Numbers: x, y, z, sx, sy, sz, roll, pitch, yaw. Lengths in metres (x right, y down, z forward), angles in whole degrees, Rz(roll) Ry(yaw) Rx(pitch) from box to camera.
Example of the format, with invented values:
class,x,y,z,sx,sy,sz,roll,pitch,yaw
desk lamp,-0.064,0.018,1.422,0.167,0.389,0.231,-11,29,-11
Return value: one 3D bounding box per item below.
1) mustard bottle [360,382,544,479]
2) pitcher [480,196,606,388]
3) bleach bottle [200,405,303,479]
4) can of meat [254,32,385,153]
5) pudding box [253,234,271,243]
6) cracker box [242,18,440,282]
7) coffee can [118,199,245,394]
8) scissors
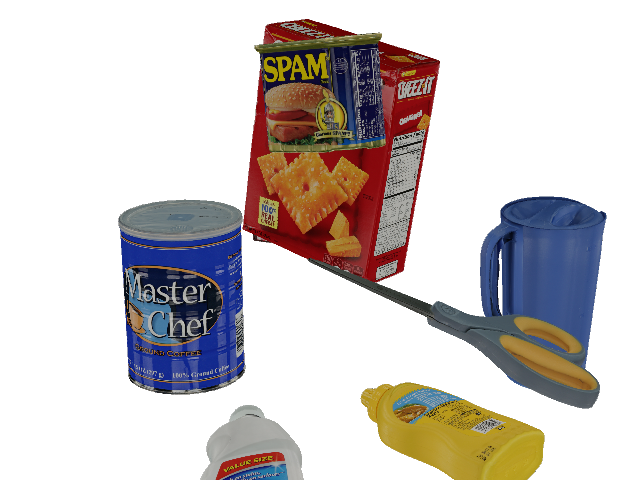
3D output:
class,x,y,z,sx,sy,sz,roll,pitch,yaw
mustard bottle,0.113,0.182,1.035,0.096,0.058,0.192,-17,25,-41
pitcher,0.290,0.073,1.402,0.149,0.243,0.144,5,21,15
bleach bottle,-0.059,0.210,0.794,0.102,0.068,0.251,-4,28,-4
can of meat,0.001,-0.111,0.813,0.102,0.084,0.057,5,14,44
pudding box,-0.021,-0.027,1.233,0.090,0.039,0.113,8,23,12
cracker box,0.013,-0.085,1.016,0.164,0.214,0.071,25,29,34
coffee can,-0.116,0.046,0.906,0.103,0.140,0.103,0,17,0
scissors,0.095,0.049,0.710,0.202,0.016,0.096,29,23,17
